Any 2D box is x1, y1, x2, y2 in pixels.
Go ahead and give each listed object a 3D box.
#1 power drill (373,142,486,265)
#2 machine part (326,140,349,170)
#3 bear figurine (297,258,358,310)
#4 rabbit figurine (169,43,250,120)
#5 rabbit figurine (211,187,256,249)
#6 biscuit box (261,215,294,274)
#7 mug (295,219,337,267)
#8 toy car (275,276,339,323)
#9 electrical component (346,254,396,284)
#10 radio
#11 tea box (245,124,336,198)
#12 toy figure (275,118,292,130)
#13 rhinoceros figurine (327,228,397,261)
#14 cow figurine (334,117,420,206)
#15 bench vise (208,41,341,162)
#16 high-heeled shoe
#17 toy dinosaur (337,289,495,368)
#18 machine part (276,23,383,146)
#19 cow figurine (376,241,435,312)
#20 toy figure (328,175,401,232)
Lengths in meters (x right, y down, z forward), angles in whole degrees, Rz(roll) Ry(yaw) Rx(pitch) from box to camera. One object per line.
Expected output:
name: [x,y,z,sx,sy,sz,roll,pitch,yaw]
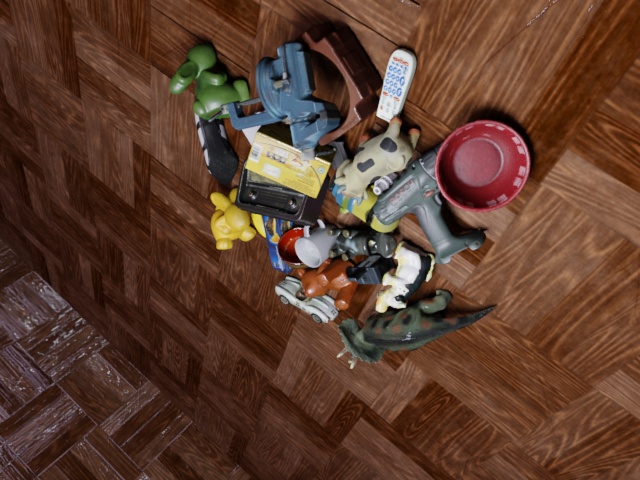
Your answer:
power drill: [0.235,-0.065,1.045,0.232,0.086,0.207,-33,107,28]
machine part: [0.006,-0.195,1.203,0.139,0.039,0.084,12,147,38]
bear figurine: [0.006,0.115,1.397,0.196,0.132,0.120,-21,111,44]
rabbit figurine: [-0.273,-0.373,1.263,0.121,0.159,0.170,-21,90,60]
rabbit figurine: [-0.235,-0.063,1.490,0.173,0.122,0.162,167,90,-69]
biscuit box: [-0.106,-0.008,1.455,0.063,0.059,0.202,18,133,33]
mug: [-0.003,-0.004,1.322,0.081,0.107,0.109,3,120,42]
toy car: [-0.036,0.169,1.522,0.202,0.073,0.056,26,137,27]
electrical component: [0.116,0.077,1.265,0.075,0.119,0.047,-6,116,44]
radio: [-0.097,-0.116,1.298,0.230,0.073,0.131,14,89,37]
tea box: [-0.062,-0.172,1.150,0.170,0.068,0.098,24,127,-3]
toy figure: [-0.081,-0.238,1.202,0.058,0.064,0.154,44,118,34]
rhinoceros figurine: [0.096,0.008,1.240,0.190,0.112,0.073,4,96,57]
cow figurine: [0.104,-0.148,1.073,0.085,0.127,0.195,30,151,-27]
bench vise: [-0.085,-0.251,1.034,0.241,0.129,0.223,-6,110,27]
high-heeled shoe: [-0.284,-0.263,1.417,0.145,0.086,0.248,56,157,28]
toy dinosaur: [0.188,0.208,1.247,0.405,0.192,0.131,-20,109,51]
machine part: [0.011,-0.308,1.075,0.201,0.087,0.201,-25,103,49]
cow figurine: [0.190,0.096,1.205,0.098,0.068,0.167,22,103,4]
toy figure: [0.096,-0.081,1.177,0.180,0.089,0.082,33,144,16]
